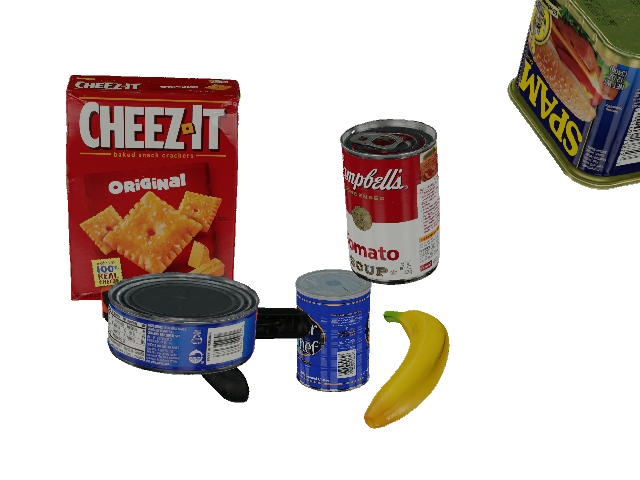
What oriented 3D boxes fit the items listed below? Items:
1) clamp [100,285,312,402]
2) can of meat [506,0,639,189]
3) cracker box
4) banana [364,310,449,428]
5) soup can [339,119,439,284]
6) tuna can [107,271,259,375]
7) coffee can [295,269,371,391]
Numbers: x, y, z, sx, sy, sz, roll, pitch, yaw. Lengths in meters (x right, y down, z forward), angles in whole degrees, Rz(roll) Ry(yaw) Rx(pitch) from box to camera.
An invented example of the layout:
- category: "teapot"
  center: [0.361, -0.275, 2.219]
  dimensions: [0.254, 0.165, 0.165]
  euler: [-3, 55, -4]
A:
- category: "clamp"
  center: [-0.095, 0.067, 0.856]
  dimensions: [0.172, 0.039, 0.120]
  euler: [23, 27, 27]
- category: "can of meat"
  center: [0.150, -0.093, 0.574]
  dimensions: [0.057, 0.084, 0.102]
  euler: [-11, 48, -16]
- category: "cracker box"
  center: [-0.164, -0.049, 1.047]
  dimensions: [0.164, 0.214, 0.072]
  euler: [0, 22, -9]
- category: "banana"
  center: [0.086, 0.114, 1.001]
  dimensions: [0.070, 0.037, 0.197]
  euler: [-22, 18, 18]
- category: "soup can"
  center: [0.051, -0.028, 0.767]
  dimensions: [0.068, 0.102, 0.068]
  euler: [-4, 27, 2]
- category: "tuna can"
  center: [-0.079, 0.046, 0.611]
  dimensions: [0.086, 0.034, 0.086]
  euler: [5, 15, -1]
- category: "coffee can"
  center: [0.018, 0.122, 1.461]
  dimensions: [0.103, 0.140, 0.103]
  euler: [0, 18, 0]
